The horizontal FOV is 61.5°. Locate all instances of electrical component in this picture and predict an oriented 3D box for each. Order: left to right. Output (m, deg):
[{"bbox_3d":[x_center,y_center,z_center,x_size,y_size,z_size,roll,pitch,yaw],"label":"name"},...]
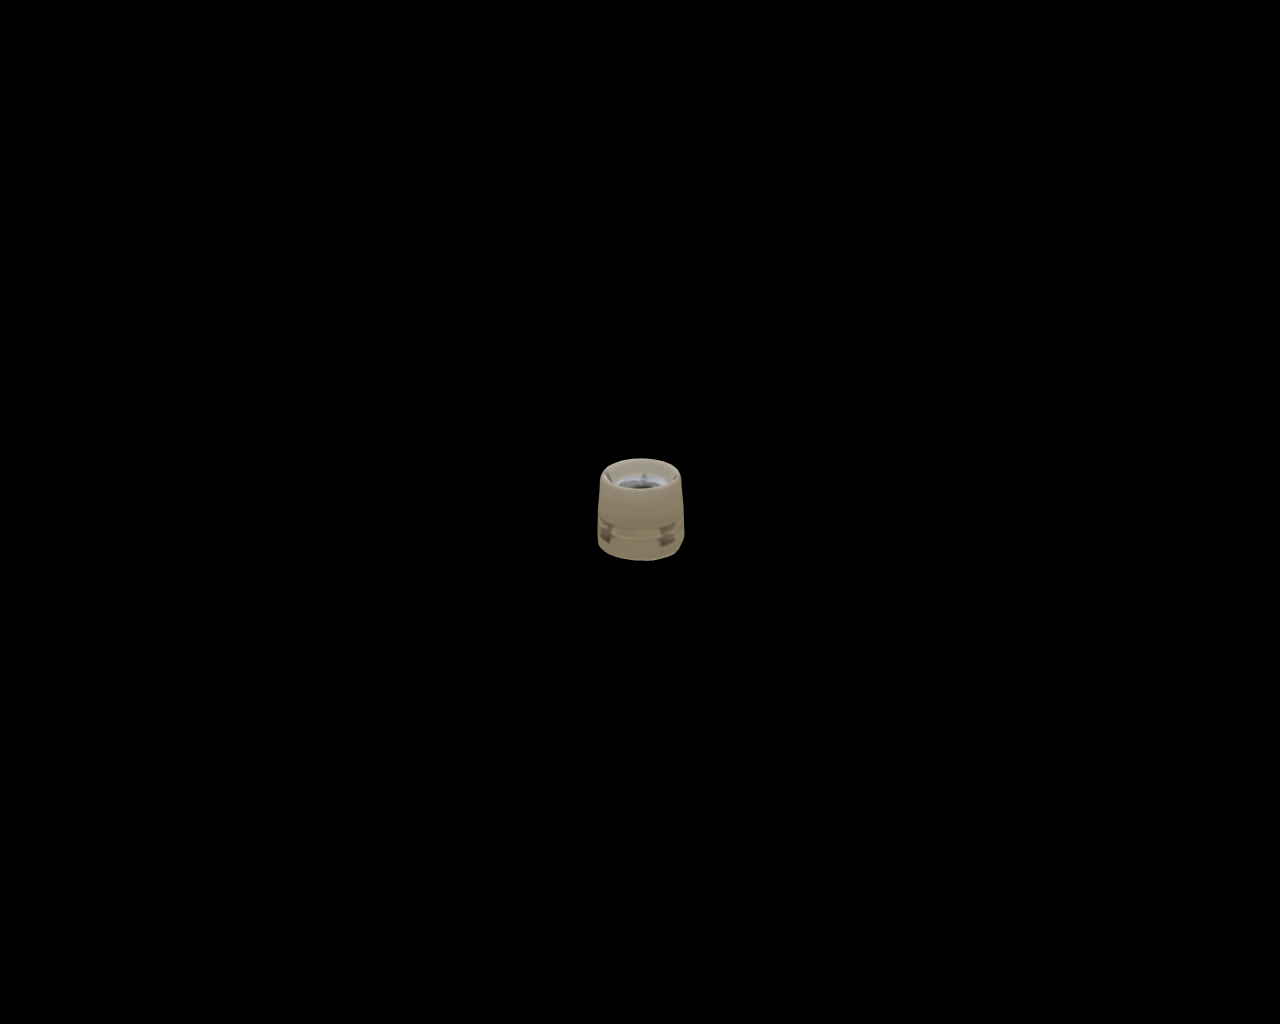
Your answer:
[{"bbox_3d":[0.001,-0.003,0.650,0.055,0.047,0.055,0,26,0],"label":"electrical component"}]
